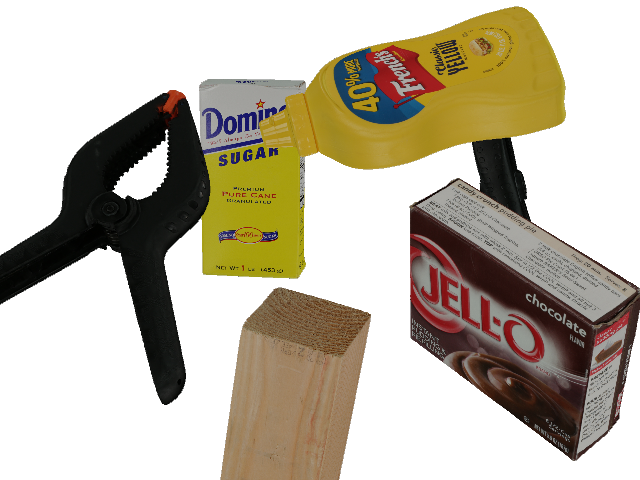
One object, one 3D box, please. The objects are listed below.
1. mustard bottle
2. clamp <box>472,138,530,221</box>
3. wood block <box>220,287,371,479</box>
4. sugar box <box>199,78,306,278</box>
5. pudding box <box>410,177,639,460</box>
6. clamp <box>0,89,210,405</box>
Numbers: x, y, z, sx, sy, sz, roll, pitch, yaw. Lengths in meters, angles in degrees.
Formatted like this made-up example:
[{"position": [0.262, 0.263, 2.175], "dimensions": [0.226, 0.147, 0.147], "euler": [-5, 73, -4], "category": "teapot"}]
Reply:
[{"position": [0.054, -0.092, 0.695], "dimensions": [0.191, 0.096, 0.058], "euler": [-15, -41, 1], "category": "mustard bottle"}, {"position": [0.151, -0.033, 0.874], "dimensions": [0.039, 0.171, 0.120], "euler": [-17, 20, 12], "category": "clamp"}, {"position": [-0.026, 0.158, 0.928], "dimensions": [0.090, 0.206, 0.090], "euler": [15, 25, 13], "category": "wood block"}, {"position": [-0.061, -0.056, 0.966], "dimensions": [0.093, 0.176, 0.048], "euler": [1, 16, 7], "category": "sugar box"}, {"position": [0.091, 0.035, 0.502], "dimensions": [0.039, 0.090, 0.114], "euler": [-34, 49, -28], "category": "pudding box"}, {"position": [-0.119, -0.003, 0.657], "dimensions": [0.165, 0.209, 0.036], "euler": [21, -28, 16], "category": "clamp"}]
